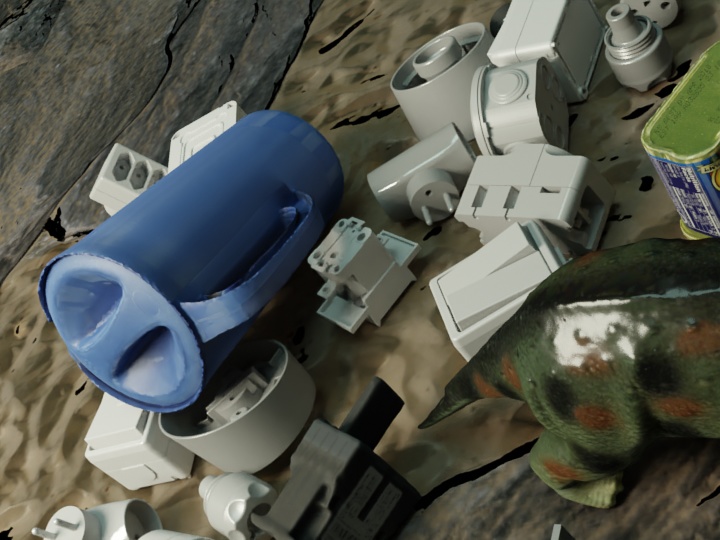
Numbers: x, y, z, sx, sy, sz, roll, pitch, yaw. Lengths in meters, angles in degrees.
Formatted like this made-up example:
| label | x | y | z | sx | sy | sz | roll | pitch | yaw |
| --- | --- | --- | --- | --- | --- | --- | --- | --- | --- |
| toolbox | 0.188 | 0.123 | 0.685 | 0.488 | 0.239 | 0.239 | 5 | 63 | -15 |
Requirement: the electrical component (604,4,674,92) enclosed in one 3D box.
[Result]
| label | x | y | z | sx | sy | sz | roll | pitch | yaw |
| --- | --- | --- | --- | --- | --- | --- | --- | --- | --- |
| electrical component | 0.195 | -0.161 | 0.765 | 0.043 | 0.062 | 0.043 | -23 | 42 | 22 |

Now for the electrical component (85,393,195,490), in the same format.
| label | x | y | z | sx | sy | sz | roll | pitch | yaw |
| --- | --- | --- | --- | --- | --- | --- | --- | --- | --- |
| electrical component | -0.159 | 0.106 | 0.809 | 0.062 | 0.061 | 0.096 | -17 | 44 | 28 |

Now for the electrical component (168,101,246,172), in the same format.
| label | x | y | z | sx | sy | sz | roll | pitch | yaw |
| --- | --- | --- | --- | --- | --- | --- | --- | --- | --- |
| electrical component | -0.126 | -0.087 | 0.968 | 0.078 | 0.057 | 0.113 | -26 | 41 | 19 |

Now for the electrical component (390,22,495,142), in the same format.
| label | x | y | z | sx | sy | sz | roll | pitch | yaw |
| --- | --- | --- | --- | --- | --- | --- | --- | --- | --- |
| electrical component | 0.076 | -0.153 | 0.876 | 0.099 | 0.064 | 0.099 | -30 | 26 | 16 |

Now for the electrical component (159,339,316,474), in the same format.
| label | x | y | z | sx | sy | sz | roll | pitch | yaw |
| --- | --- | --- | --- | --- | --- | --- | --- | --- | --- |
| electrical component | -0.082 | 0.093 | 0.750 | 0.099 | 0.064 | 0.099 | -34 | 28 | 21 |

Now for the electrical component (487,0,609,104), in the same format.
| label | x | y | z | sx | sy | sz | roll | pitch | yaw |
| --- | --- | --- | --- | --- | --- | --- | --- | --- | --- |
| electrical component | 0.145 | -0.179 | 0.824 | 0.061 | 0.061 | 0.096 | -3 | 52 | 38 |

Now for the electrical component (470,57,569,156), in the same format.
| label | x | y | z | sx | sy | sz | roll | pitch | yaw |
| --- | --- | --- | --- | --- | --- | --- | --- | --- | --- |
| electrical component | 0.115 | -0.111 | 0.772 | 0.051 | 0.080 | 0.080 | -9 | 48 | 29 |

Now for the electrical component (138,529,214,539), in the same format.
| label | x | y | z | sx | sy | sz | roll | pitch | yaw |
| --- | --- | --- | --- | --- | --- | --- | --- | --- | --- |
| electrical component | -0.120 | 0.197 | 0.697 | 0.047 | 0.055 | 0.055 | 0 | 54 | 45 |

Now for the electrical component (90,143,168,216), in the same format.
| label | x | y | z | sx | sy | sz | roll | pitch | yaw |
| --- | --- | --- | --- | --- | --- | --- | --- | --- | --- |
| electrical component | -0.224 | -0.072 | 1.038 | 0.077 | 0.066 | 0.047 | -43 | 26 | 49 |

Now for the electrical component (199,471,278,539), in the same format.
| label | x | y | z | sx | sy | sz | roll | pitch | yaw |
| --- | --- | --- | --- | --- | --- | --- | --- | --- | --- |
| electrical component | -0.083 | 0.154 | 0.714 | 0.062 | 0.043 | 0.043 | 16 | 65 | 48 |

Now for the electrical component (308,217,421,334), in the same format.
| label | x | y | z | sx | sy | sz | roll | pitch | yaw |
| --- | --- | --- | --- | --- | --- | --- | --- | --- | --- |
| electrical component | 0.000 | 0.000 | 0.775 | 0.042 | 0.063 | 0.081 | 24 | 70 | 47 |

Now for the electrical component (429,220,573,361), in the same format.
| label | x | y | z | sx | sy | sz | roll | pitch | yaw |
| --- | --- | --- | --- | --- | --- | --- | --- | --- | --- |
| electrical component | 0.100 | 0.015 | 0.679 | 0.096 | 0.061 | 0.061 | -32 | 39 | 12 |

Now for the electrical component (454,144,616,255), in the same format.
| label | x | y | z | sx | sy | sz | roll | pitch | yaw |
| --- | --- | --- | --- | --- | --- | --- | --- | --- | --- |
| electrical component | 0.119 | -0.048 | 0.725 | 0.089 | 0.050 | 0.055 | 6 | 66 | 43 |

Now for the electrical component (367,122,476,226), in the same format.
| label | x | y | z | sx | sy | sz | roll | pitch | yaw |
| --- | --- | --- | --- | --- | --- | --- | --- | --- | --- |
| electrical component | 0.052 | -0.063 | 0.805 | 0.077 | 0.044 | 0.079 | -31 | 39 | 13 |

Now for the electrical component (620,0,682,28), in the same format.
| label | x | y | z | sx | sy | sz | roll | pitch | yaw |
| --- | --- | --- | --- | --- | --- | --- | --- | --- | --- |
| electrical component | 0.220 | -0.214 | 0.808 | 0.045 | 0.045 | 0.055 | -11 | 48 | 33 |

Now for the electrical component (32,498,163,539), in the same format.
| label | x | y | z | sx | sy | sz | roll | pitch | yaw |
| --- | --- | --- | --- | --- | --- | --- | --- | --- | --- |
| electrical component | -0.191 | 0.187 | 0.746 | 0.077 | 0.079 | 0.043 | -26 | 53 | 19 |
